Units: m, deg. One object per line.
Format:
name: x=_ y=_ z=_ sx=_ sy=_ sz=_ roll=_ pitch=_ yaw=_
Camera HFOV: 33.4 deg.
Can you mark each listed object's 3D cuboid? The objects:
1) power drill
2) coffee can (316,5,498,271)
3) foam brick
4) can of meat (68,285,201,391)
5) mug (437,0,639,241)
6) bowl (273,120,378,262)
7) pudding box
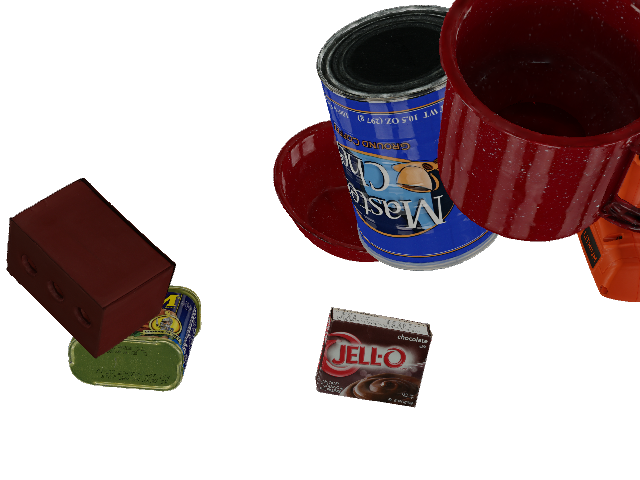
power drill: x=0.243 y=-0.048 z=0.786 sx=0.057 sy=0.188 sz=0.184 roll=4 pitch=36 yaw=-1
coffee can: x=0.062 y=-0.065 z=0.692 sx=0.103 sy=0.140 sz=0.103 roll=-9 pitch=41 yaw=8
foam brick: x=-0.128 y=0.015 z=0.593 sx=0.051 sy=0.078 sz=0.053 roll=-37 pitch=-19 yaw=-37
can of meat: x=-0.159 y=0.082 z=0.919 sx=0.102 sy=0.057 sz=0.084 roll=4 pitch=29 yaw=2
mug: x=0.101 y=-0.046 z=0.436 sx=0.117 sy=0.093 sz=0.081 roll=38 pitch=-24 yaw=21
bowl: x=0.035 y=-0.034 z=0.949 sx=0.162 sy=0.162 sz=0.055 roll=0 pitch=-41 yaw=-11
pudding box: x=0.057 y=0.127 z=1.161 sx=0.113 sy=0.090 sz=0.039 roll=9 pitch=23 yaw=-4
